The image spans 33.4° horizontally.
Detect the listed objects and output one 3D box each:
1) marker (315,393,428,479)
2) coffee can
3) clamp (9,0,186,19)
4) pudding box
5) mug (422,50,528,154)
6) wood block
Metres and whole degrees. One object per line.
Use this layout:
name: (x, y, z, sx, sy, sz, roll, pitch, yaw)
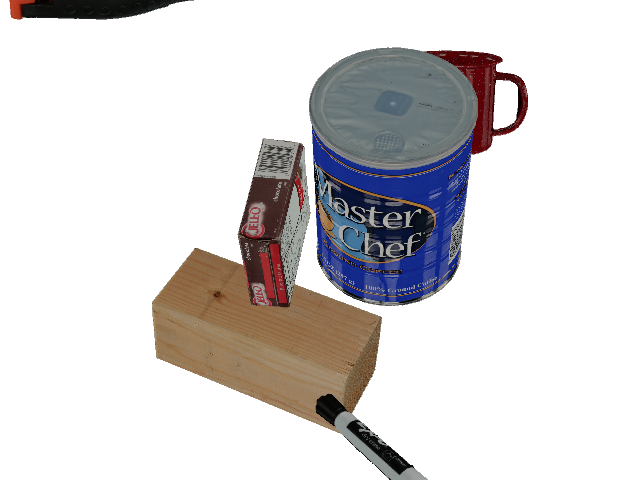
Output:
marker: (0.035, 0.152, 0.799, 0.020, 0.020, 0.121, 0, 26, -40)
coffee can: (0.046, -0.039, 0.698, 0.103, 0.103, 0.140, 0, -40, 2)
clamp: (-0.097, -0.155, 0.609, 0.171, 0.039, 0.120, -10, 24, -25)
pudding box: (-0.037, -0.014, 0.889, 0.039, 0.113, 0.090, 6, -40, 9)
mug: (0.126, -0.122, 0.952, 0.117, 0.081, 0.093, 3, 18, 12)
wood block: (-0.053, 0.097, 1.058, 0.206, 0.090, 0.090, 20, 47, 16)
